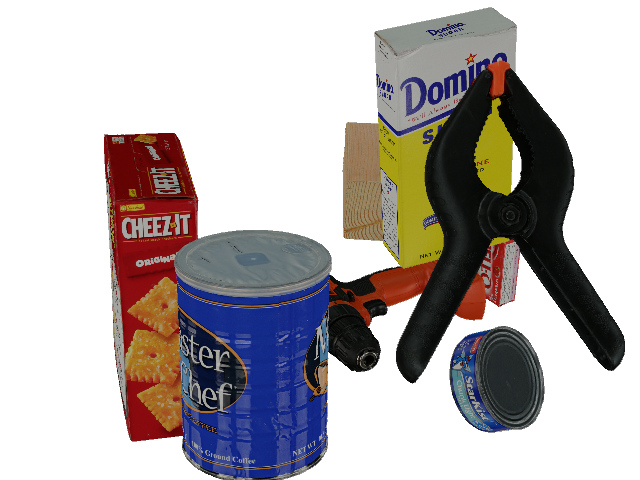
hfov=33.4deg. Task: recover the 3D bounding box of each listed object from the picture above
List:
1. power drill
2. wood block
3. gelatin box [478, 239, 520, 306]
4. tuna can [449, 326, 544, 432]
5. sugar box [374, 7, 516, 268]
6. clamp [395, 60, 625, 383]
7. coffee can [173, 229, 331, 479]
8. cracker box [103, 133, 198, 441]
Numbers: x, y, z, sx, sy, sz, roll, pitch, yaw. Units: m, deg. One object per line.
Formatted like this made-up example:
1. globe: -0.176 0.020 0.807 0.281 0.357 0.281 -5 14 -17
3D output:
1. power drill: 0.072 0.066 1.102 0.187 0.057 0.185 -10 27 -20
2. wood block: 0.079 -0.087 1.510 0.091 0.090 0.206 3 29 -1
3. gelatin box: 0.201 0.023 1.274 0.030 0.089 0.073 -17 32 -30
4. tuna can: 0.147 0.116 0.890 0.085 0.086 0.034 0 -14 -43
5. sugar box: 0.091 -0.071 0.771 0.093 0.176 0.048 -15 37 -14
6. clamp: 0.087 -0.005 0.561 0.120 0.171 0.039 -11 -5 -12
7. coffee can: -0.045 0.075 0.719 0.103 0.140 0.103 1 21 0
8. cracker box: -0.140 0.034 0.902 0.072 0.214 0.164 -4 24 -13
